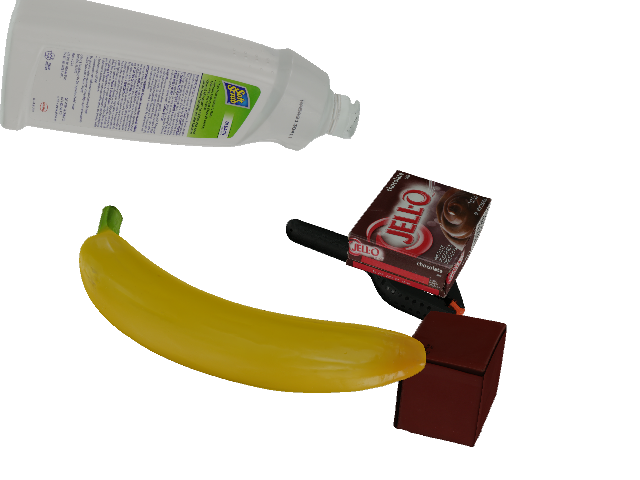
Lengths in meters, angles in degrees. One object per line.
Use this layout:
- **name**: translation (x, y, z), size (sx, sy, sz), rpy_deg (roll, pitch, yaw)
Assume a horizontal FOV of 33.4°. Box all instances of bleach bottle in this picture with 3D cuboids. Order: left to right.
- **bleach bottle**: translation (-0.097, -0.107, 0.773), size (0.250, 0.068, 0.103), rpy_deg (11, -44, -12)

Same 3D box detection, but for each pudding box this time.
- **pudding box**: translation (0.084, -0.008, 0.902), size (0.090, 0.039, 0.113), rpy_deg (19, 37, 16)

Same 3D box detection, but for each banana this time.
- **banana**: translation (-0.049, 0.035, 0.520), size (0.198, 0.069, 0.037), rpy_deg (24, -34, 20)

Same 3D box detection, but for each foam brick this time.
- **foam brick**: translation (0.082, 0.084, 0.671), size (0.053, 0.051, 0.078), rpy_deg (11, 21, 18)

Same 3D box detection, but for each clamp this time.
- **clamp**: translation (0.072, 0.023, 1.172), size (0.164, 0.036, 0.210), rpy_deg (-15, 50, -33)
